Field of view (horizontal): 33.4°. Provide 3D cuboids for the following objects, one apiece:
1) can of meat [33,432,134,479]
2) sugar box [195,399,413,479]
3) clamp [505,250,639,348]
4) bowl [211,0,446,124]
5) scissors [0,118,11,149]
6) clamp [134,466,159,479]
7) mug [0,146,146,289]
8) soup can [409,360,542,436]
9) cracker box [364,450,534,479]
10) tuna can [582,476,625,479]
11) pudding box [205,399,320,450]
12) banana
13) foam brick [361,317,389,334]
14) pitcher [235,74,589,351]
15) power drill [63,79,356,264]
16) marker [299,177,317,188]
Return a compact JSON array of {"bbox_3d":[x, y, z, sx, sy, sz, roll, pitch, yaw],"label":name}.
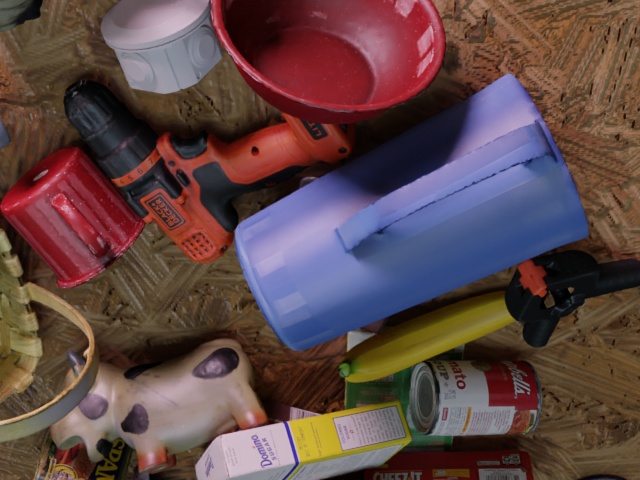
[{"bbox_3d":[-0.233,0.226,1.039,0.084,0.102,0.058,19,127,-9],"label":"can of meat"},{"bbox_3d":[-0.016,0.190,0.957,0.176,0.048,0.093,-5,154,-23],"label":"sugar box"},{"bbox_3d":[0.191,0.049,0.874,0.120,0.039,0.171,-46,148,23],"label":"clamp"},{"bbox_3d":[0.002,-0.133,0.732,0.162,0.162,0.055,12,144,-6],"label":"bowl"},{"bbox_3d":[-0.289,-0.156,0.798,0.016,0.096,0.202,-31,96,-22],"label":"scissors"},{"bbox_3d":[-0.163,0.278,1.087,0.164,0.036,0.210,29,136,-34],"label":"clamp"},{"bbox_3d":[-0.197,-0.018,0.848,0.093,0.117,0.081,-40,115,-6],"label":"mug"},{"bbox_3d":[0.139,0.143,0.965,0.102,0.068,0.069,2,128,-16],"label":"soup can"},{"bbox_3d":[0.130,0.303,1.088,0.164,0.072,0.214,-2,133,4],"label":"cracker box"},{"bbox_3d":[0.290,0.282,1.097,0.086,0.033,0.086,1,127,2],"label":"tuna can"},{"bbox_3d":[-0.051,0.202,1.051,0.113,0.039,0.090,17,129,-7],"label":"pudding box"},{"bbox_3d":[0.094,0.086,0.925,0.197,0.070,0.037,-21,97,-20],"label":"banana"},{"bbox_3d":[0.043,0.030,0.908,0.051,0.053,0.078,19,124,-11],"label":"foam brick"},{"bbox_3d":[0.063,-0.015,0.783,0.243,0.145,0.149,-26,128,4],"label":"pitcher"},{"bbox_3d":[-0.081,-0.083,0.828,0.188,0.057,0.184,-27,121,23],"label":"power drill"},{"bbox_3d":[-0.006,0.001,0.909,0.020,0.020,0.121,0,127,3],"label":"marker"}]
